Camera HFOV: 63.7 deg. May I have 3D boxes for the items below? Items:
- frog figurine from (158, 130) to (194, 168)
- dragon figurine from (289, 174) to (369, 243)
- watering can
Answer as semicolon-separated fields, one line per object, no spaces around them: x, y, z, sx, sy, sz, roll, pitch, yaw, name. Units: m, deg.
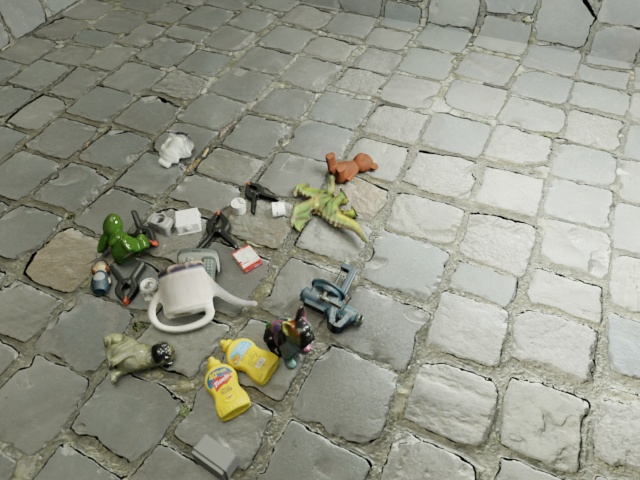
-0.618;-0.380;2.208;0.137;0.122;0.160;14;87;4;frog figurine
0.006;-0.097;1.937;0.242;0.119;0.419;-27;49;3;dragon figurine
-0.393;0.171;1.677;0.348;0.103;0.227;-15;76;-5;watering can
